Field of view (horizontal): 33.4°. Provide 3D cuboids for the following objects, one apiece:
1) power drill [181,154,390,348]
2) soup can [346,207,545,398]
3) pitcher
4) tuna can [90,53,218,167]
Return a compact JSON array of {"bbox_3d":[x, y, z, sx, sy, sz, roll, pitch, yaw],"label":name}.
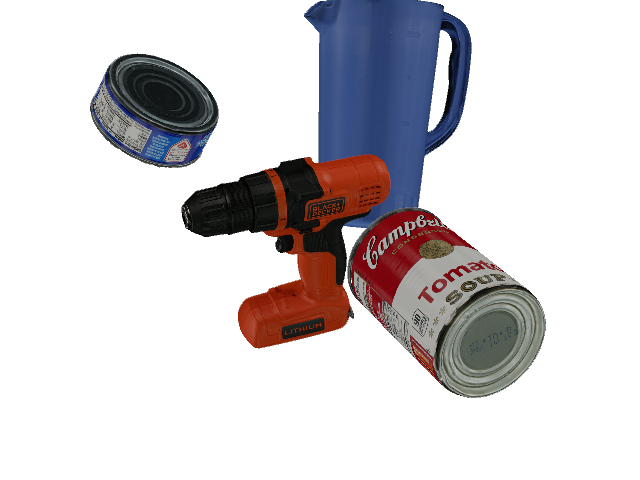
[{"bbox_3d":[-0.033,0.012,0.948,0.184,0.188,0.057,-11,47,-18],"label":"power drill"},{"bbox_3d":[0.067,0.033,0.587,0.068,0.068,0.102,0,25,-28],"label":"soup can"},{"bbox_3d":[0.068,-0.139,1.147,0.149,0.243,0.144,7,10,25],"label":"pitcher"},{"bbox_3d":[-0.115,-0.092,0.750,0.085,0.086,0.034,0,-43,-40],"label":"tuna can"}]
